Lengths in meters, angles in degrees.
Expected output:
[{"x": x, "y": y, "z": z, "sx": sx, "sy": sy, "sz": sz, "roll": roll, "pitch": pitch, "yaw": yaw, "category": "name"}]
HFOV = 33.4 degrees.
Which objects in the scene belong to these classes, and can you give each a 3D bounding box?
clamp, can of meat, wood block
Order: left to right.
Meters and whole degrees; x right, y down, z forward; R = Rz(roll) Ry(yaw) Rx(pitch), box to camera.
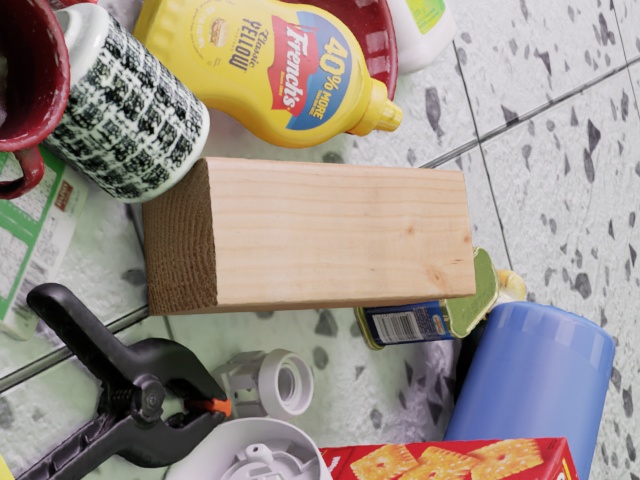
[{"x": -0.115, "y": 0.085, "z": 0.632, "sx": 0.171, "sy": 0.039, "sz": 0.120, "roll": 3, "pitch": 91, "yaw": -59, "category": "clamp"}, {"x": -0.005, "y": 0.000, "z": 0.711, "sx": 0.205, "sy": 0.091, "sz": 0.090, "roll": 0, "pitch": 82, "yaw": -35, "category": "wood block"}, {"x": 0.091, "y": 0.047, "z": 0.887, "sx": 0.101, "sy": 0.084, "sz": 0.057, "roll": -39, "pitch": 114, "yaw": -50, "category": "can of meat"}]

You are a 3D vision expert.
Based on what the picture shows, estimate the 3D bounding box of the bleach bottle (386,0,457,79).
[{"x": 0.032, "y": -0.265, "z": 0.897, "sx": 0.251, "sy": 0.068, "sz": 0.102, "roll": 62, "pitch": 38, "yaw": -20, "category": "bleach bottle"}]

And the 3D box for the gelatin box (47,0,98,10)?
[{"x": -0.159, "y": -0.192, "z": 0.644, "sx": 0.073, "sy": 0.030, "sz": 0.089, "roll": 39, "pitch": 53, "yaw": -45, "category": "gelatin box"}]

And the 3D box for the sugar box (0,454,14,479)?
[{"x": -0.198, "y": 0.162, "z": 0.438, "sx": 0.175, "sy": 0.048, "sz": 0.093, "roll": -30, "pitch": 90, "yaw": -35, "category": "sugar box"}]

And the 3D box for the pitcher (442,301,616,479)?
[{"x": 0.161, "y": 0.182, "z": 0.873, "sx": 0.145, "sy": 0.149, "sz": 0.242, "roll": 23, "pitch": 75, "yaw": -11, "category": "pitcher"}]

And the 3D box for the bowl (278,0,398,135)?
[{"x": -0.004, "y": -0.156, "z": 0.827, "sx": 0.161, "sy": 0.055, "sz": 0.162, "roll": 16, "pitch": 70, "yaw": -51, "category": "bowl"}]

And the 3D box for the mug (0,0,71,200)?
[{"x": -0.177, "y": -0.071, "z": 0.520, "sx": 0.117, "sy": 0.082, "sz": 0.093, "roll": 62, "pitch": 40, "yaw": -24, "category": "mug"}]

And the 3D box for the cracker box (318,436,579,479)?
[{"x": 0.082, "y": 0.221, "z": 0.724, "sx": 0.072, "sy": 0.214, "sz": 0.164, "roll": -42, "pitch": 116, "yaw": -51, "category": "cracker box"}]

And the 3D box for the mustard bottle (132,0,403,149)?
[{"x": -0.028, "y": -0.115, "z": 0.717, "sx": 0.191, "sy": 0.058, "sz": 0.096, "roll": 20, "pitch": 82, "yaw": -23, "category": "mustard bottle"}]
